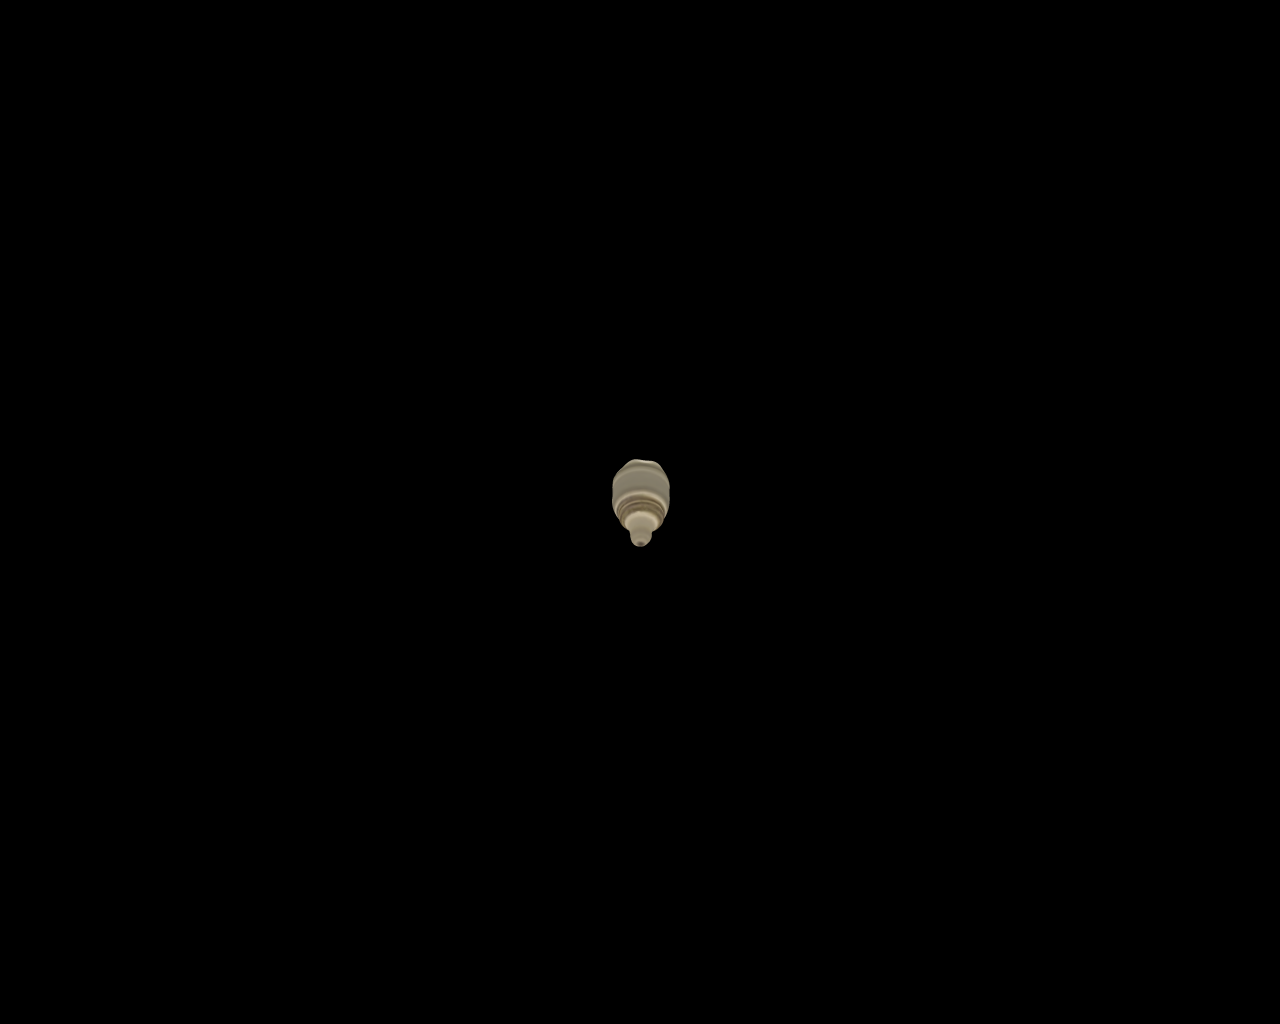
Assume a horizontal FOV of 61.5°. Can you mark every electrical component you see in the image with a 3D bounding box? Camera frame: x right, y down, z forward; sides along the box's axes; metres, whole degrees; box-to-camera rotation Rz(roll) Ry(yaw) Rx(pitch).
[{"bbox_3d":[0.001,-0.003,0.650,0.035,0.061,0.035,0,-44,0],"label":"electrical component"}]
